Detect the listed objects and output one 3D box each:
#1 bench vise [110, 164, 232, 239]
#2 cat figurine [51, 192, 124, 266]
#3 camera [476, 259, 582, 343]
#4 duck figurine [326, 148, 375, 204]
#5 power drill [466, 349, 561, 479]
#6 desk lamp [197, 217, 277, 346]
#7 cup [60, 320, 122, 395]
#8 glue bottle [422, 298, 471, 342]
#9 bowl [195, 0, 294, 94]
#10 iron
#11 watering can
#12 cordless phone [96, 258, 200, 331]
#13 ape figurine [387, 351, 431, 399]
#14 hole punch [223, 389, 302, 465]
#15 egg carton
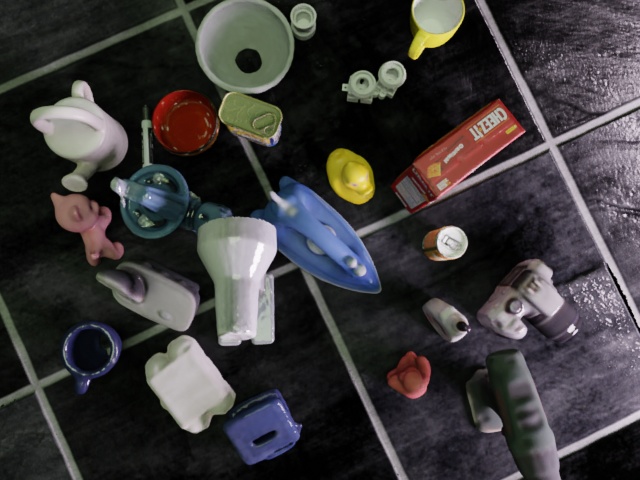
[{"bbox_3d":[-0.227,-0.063,0.898,0.207,0.219,0.121,0,86,-2],"label":"bench vise"},{"bbox_3d":[-0.386,-0.022,0.941,0.067,0.117,0.128,-22,87,-3],"label":"cat figurine"},{"bbox_3d":[0.364,0.122,0.967,0.137,0.100,0.143,42,86,1],"label":"camera"},{"bbox_3d":[0.055,-0.114,0.977,0.077,0.086,0.104,-35,88,-3],"label":"duck figurine"},{"bbox_3d":[0.302,0.281,0.901,0.075,0.208,0.230,-15,87,-2],"label":"power drill"},{"bbox_3d":[-0.122,0.073,0.896,0.118,0.213,0.203,-3,87,-2],"label":"desk lamp"},{"bbox_3d":[-0.366,0.189,0.941,0.091,0.095,0.118,12,86,-1],"label":"cup"},{"bbox_3d":[0.212,0.133,0.924,0.037,0.173,0.078,-39,88,-3],"label":"glue bottle"},{"bbox_3d":[-0.126,-0.325,0.989,0.167,0.074,0.167,0,87,-2],"label":"bowl"},{"bbox_3d":[0.009,0.003,0.941,0.258,0.141,0.119,39,86,1],"label":"iron"},{"bbox_3d":[-0.382,-0.168,0.911,0.101,0.194,0.173,-23,87,-3],"label":"watering can"},{"bbox_3d":[-0.272,0.088,0.905,0.147,0.185,0.094,23,86,0],"label":"cordless phone"},{"bbox_3d":[0.152,0.232,0.957,0.078,0.092,0.076,-11,87,-2],"label":"ape figurine"},{"bbox_3d":[-0.092,0.312,0.945,0.108,0.091,0.101,-27,88,-3],"label":"hole punch"},{"bbox_3d":[-0.218,0.241,0.955,0.107,0.069,0.150,-38,88,-4],"label":"egg carton"}]
